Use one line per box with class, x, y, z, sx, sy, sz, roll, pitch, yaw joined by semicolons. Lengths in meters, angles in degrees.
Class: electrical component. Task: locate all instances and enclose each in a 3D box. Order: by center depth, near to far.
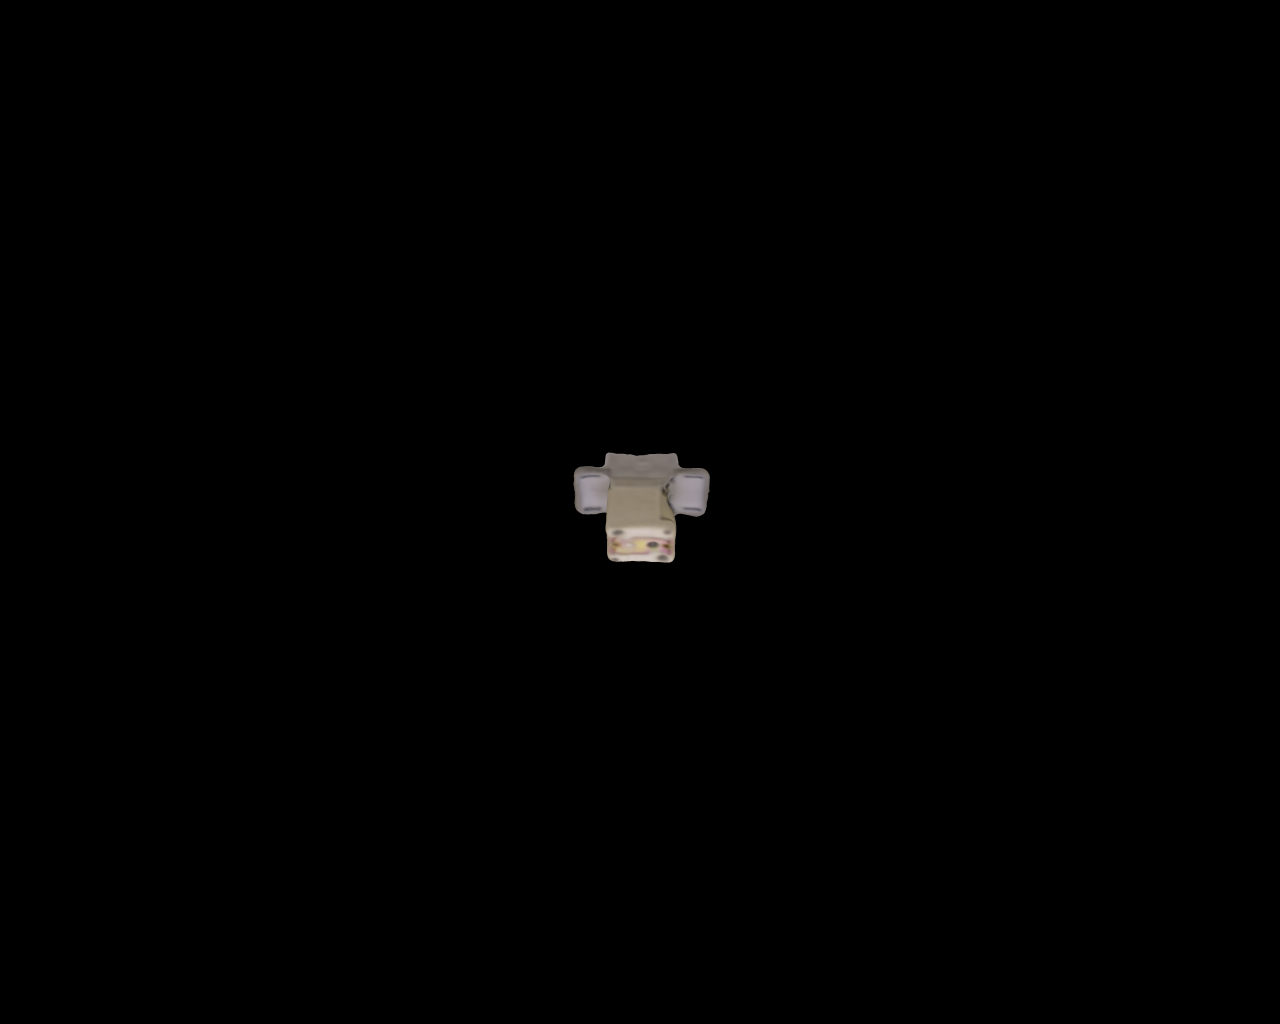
electrical component;0.001;-0.003;0.650;0.081;0.064;0.042;0;-39;0
